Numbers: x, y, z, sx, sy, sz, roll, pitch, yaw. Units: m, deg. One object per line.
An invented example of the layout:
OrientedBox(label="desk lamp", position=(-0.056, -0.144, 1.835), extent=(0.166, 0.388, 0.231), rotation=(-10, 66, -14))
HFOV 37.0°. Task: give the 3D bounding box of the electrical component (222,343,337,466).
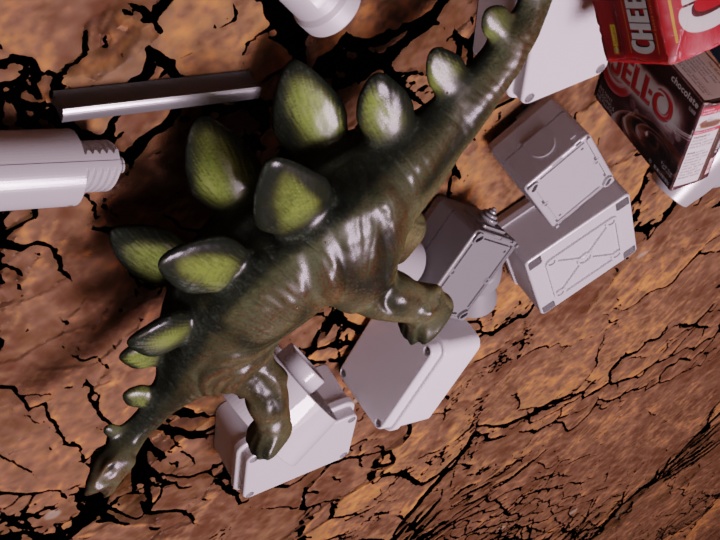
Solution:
OrientedBox(label="electrical component", position=(-0.063, 0.091, 0.833), extent=(0.060, 0.108, 0.108), rotation=(-41, 149, -2))

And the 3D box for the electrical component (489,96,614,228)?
OrientedBox(label="electrical component", position=(0.149, -0.083, 0.836), extent=(0.062, 0.061, 0.096), rotation=(-40, 148, 7))

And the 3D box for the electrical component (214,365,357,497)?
OrientedBox(label="electrical component", position=(-0.065, 0.142, 0.943), extent=(0.113, 0.057, 0.078), rotation=(-19, 145, -24))

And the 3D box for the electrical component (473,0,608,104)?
OrientedBox(label="electrical component", position=(0.124, -0.172, 0.696), extent=(0.078, 0.057, 0.113), rotation=(-24, 147, -17))

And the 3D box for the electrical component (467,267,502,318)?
OrientedBox(label="electrical component", position=(0.099, 0.008, 0.928), extent=(0.045, 0.045, 0.055), rotation=(-24, 147, -17))

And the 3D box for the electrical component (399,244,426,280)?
OrientedBox(label="electrical component", position=(0.000, 0.000, 0.826), extent=(0.079, 0.043, 0.077), rotation=(-48, 146, 20))

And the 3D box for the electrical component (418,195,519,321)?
OrientedBox(label="electrical component", position=(0.074, -0.017, 0.863), extent=(0.062, 0.061, 0.096), rotation=(13, 117, -50))

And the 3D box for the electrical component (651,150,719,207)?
OrientedBox(label="electrical component", position=(0.319, -0.098, 0.992), extent=(0.079, 0.044, 0.077), rotation=(11, 127, -50))

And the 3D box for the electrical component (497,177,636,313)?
OrientedBox(label="electrical component", position=(0.181, -0.029, 0.944), extent=(0.109, 0.056, 0.108), rotation=(-34, 149, -1))

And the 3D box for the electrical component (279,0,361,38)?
OrientedBox(label="electrical component", position=(-0.028, -0.157, 0.593), extent=(0.040, 0.040, 0.046), rotation=(-42, 142, 12))

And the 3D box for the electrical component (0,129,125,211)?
OrientedBox(label="electrical component", position=(-0.169, -0.056, 0.592), extent=(0.081, 0.043, 0.043), rotation=(-7, 139, -37))

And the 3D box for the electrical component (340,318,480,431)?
OrientedBox(label="electrical component", position=(0.041, 0.076, 0.934), extent=(0.057, 0.078, 0.113), rotation=(-7, 139, -42))
